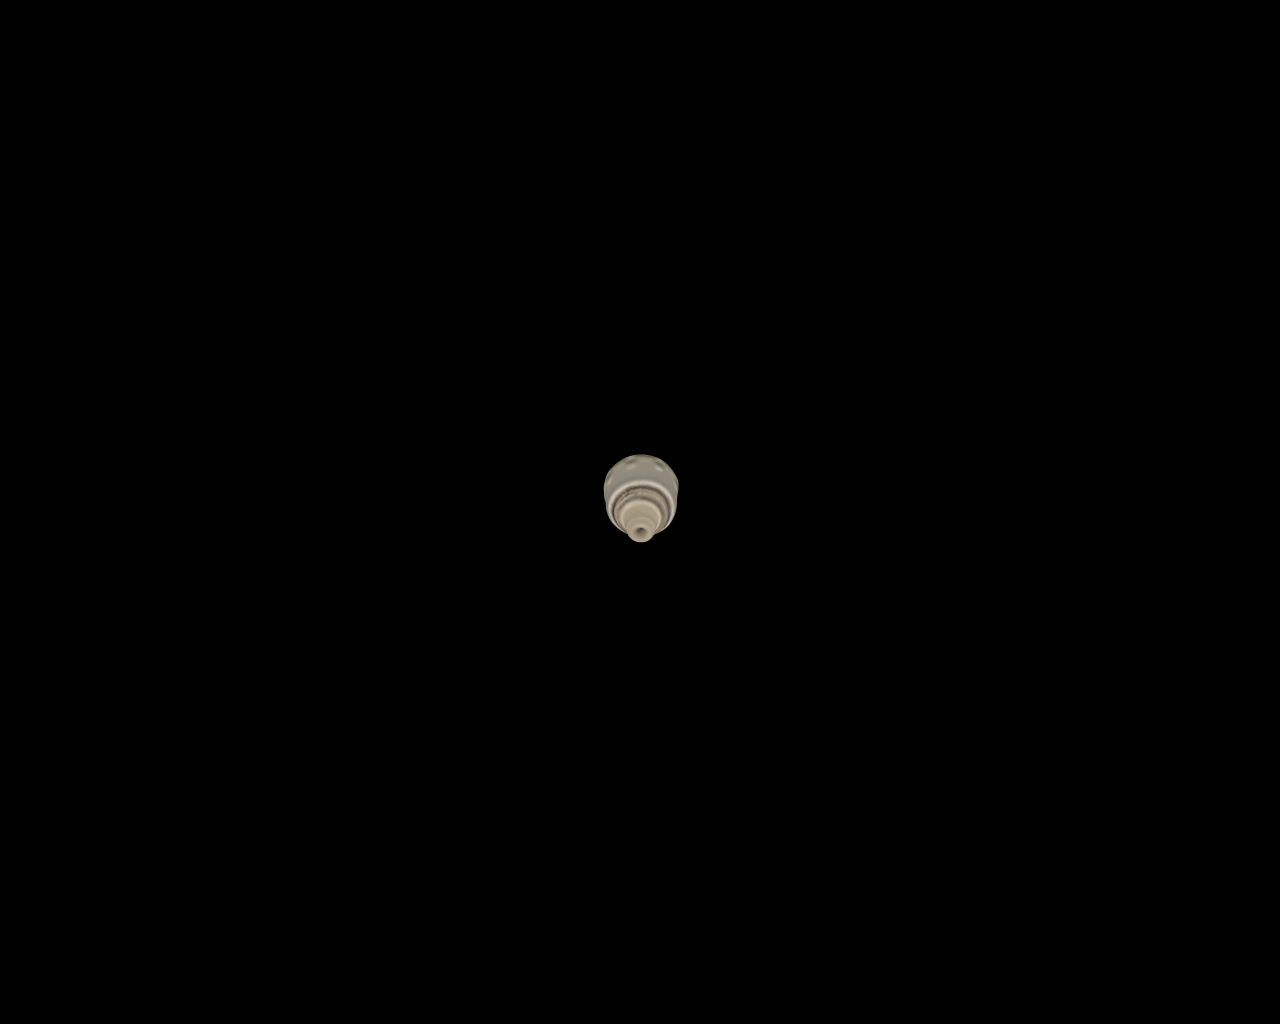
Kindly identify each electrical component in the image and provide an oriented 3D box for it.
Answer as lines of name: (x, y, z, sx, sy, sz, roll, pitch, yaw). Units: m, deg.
electrical component: (0.001, -0.003, 0.650, 0.048, 0.048, 0.062, 0, 30, 0)
